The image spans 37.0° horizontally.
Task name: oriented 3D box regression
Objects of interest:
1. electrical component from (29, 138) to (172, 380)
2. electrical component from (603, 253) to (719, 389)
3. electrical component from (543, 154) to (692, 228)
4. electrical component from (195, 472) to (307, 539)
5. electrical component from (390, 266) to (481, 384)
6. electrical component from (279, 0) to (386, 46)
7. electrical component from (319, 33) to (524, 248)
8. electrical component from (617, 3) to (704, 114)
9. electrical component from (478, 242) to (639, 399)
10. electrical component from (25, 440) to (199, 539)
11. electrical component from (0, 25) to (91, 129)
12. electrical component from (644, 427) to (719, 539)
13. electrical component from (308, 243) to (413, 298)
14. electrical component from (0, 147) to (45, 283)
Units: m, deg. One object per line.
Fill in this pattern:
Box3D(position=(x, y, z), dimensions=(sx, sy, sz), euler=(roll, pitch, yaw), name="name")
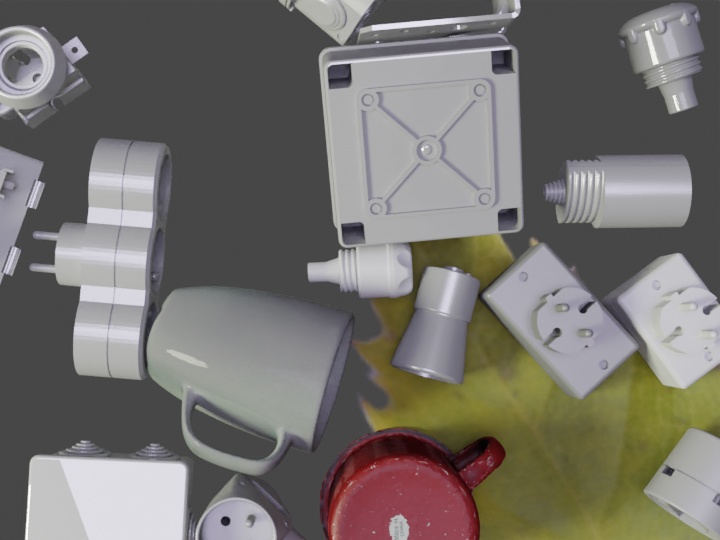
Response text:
Box3D(position=(-0.154, -0.008, 0.624), dimensions=(0.074, 0.052, 0.138), euler=(5, 87, -1), name="electrical component")
Box3D(position=(0.185, 0.029, 0.618), dimensions=(0.047, 0.076, 0.065), euler=(-36, 88, -3), name="electrical component")
Box3D(position=(0.150, -0.046, 0.637), dimensions=(0.081, 0.043, 0.043), euler=(-1, 87, -1), name="electrical component")
Box3D(position=(-0.054, 0.156, 0.606), dimensions=(0.079, 0.077, 0.043), euler=(43, 87, 0), name="electrical component")
Box3D(position=(0.047, 0.030, 0.633), dimensions=(0.044, 0.044, 0.065), euler=(16, 82, 0), name="electrical component")
Box3D(position=(-0.006, -0.174, 0.623), dimensions=(0.051, 0.080, 0.080), euler=(39, 87, -4), name="electrical component")
Box3D(position=(0.035, -0.074, 0.614), dimensions=(0.109, 0.056, 0.108), euler=(-5, 109, -1), name="electrical component")
Box3D(position=(0.185, -0.125, 0.643), dimensions=(0.048, 0.048, 0.062), euler=(-19, 95, -2), name="electrical component")
Box3D(position=(0.117, 0.029, 0.617), dimensions=(0.047, 0.075, 0.083), euler=(-42, 89, -3), name="electrical component")
Box3D(position=(-0.142, 0.149, 0.618), dimensions=(0.100, 0.048, 0.099), euler=(3, 87, -1), name="electrical component")
Box3D(position=(-0.191, -0.114, 0.627), dimensions=(0.066, 0.055, 0.048), euler=(-36, 88, -3), name="electrical component")
Box3D(position=(0.202, 0.124, 0.625), dimensions=(0.055, 0.055, 0.047), euler=(34, 83, 1), name="electrical component")
Box3D(position=(0.000, 0.000, 0.636), dimensions=(0.061, 0.035, 0.035), euler=(-3, 87, 1), name="electrical component")
Box3D(position=(-0.230, -0.016, 0.616), dimensions=(0.063, 0.079, 0.121), euler=(20, 87, -22), name="electrical component")
